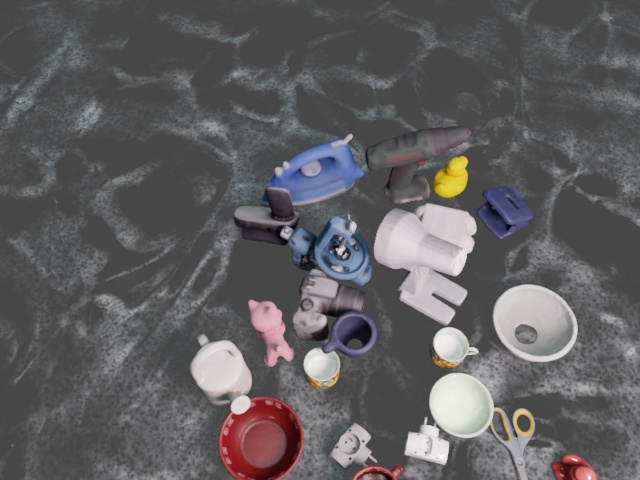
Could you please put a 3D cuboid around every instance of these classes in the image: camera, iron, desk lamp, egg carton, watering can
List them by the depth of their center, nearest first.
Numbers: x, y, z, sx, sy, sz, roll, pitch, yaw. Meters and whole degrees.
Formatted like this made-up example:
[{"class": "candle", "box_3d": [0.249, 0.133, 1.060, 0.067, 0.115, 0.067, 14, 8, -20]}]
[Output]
[{"class": "watering can", "box_3d": [-0.187, 0.250, 1.092, 0.172, 0.194, 0.101, 30, 66, 18]}, {"class": "desk lamp", "box_3d": [0.214, 0.050, 1.184, 0.202, 0.214, 0.118, 30, 65, 17]}, {"class": "camera", "box_3d": [0.022, 0.137, 1.205, 0.136, 0.101, 0.143, 11, 61, 8]}, {"class": "egg carton", "box_3d": [0.279, -0.023, 1.307, 0.150, 0.069, 0.107, 12, 61, 9]}, {"class": "iron", "box_3d": [-0.028, -0.167, 1.356, 0.258, 0.141, 0.118, -23, 62, -11]}]

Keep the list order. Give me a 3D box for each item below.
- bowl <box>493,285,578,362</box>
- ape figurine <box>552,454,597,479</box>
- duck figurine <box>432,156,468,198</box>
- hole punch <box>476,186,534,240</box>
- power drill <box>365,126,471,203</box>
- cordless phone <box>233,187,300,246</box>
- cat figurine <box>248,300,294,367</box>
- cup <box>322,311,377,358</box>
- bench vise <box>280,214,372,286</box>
[{"class": "bowl", "box_3d": [0.433, 0.181, 1.182, 0.167, 0.075, 0.167, -1, 60, 1]}, {"class": "ape figurine", "box_3d": [0.466, 0.427, 1.031, 0.076, 0.092, 0.078, 18, 62, 12]}, {"class": "duck figurine", "box_3d": [0.317, -0.158, 1.373, 0.077, 0.086, 0.105, 38, 68, 21]}, {"class": "hole punch", "box_3d": [0.429, -0.075, 1.319, 0.101, 0.091, 0.108, -28, 63, -13]}, {"class": "power drill", "box_3d": [0.217, -0.175, 1.315, 0.229, 0.208, 0.075, -9, 60, -3]}, {"class": "cordless phone", "box_3d": [-0.124, -0.074, 1.281, 0.147, 0.185, 0.094, 5, 60, 5]}, {"class": "cat figurine", "box_3d": [-0.102, 0.181, 1.173, 0.067, 0.118, 0.127, -20, 61, -9]}, {"class": "cup", "box_3d": [0.057, 0.210, 1.165, 0.118, 0.095, 0.091, -27, 63, -13]}, {"class": "bench vise", "box_3d": [0.010, 0.015, 1.206, 0.207, 0.220, 0.121, 5, 60, 5]}]
